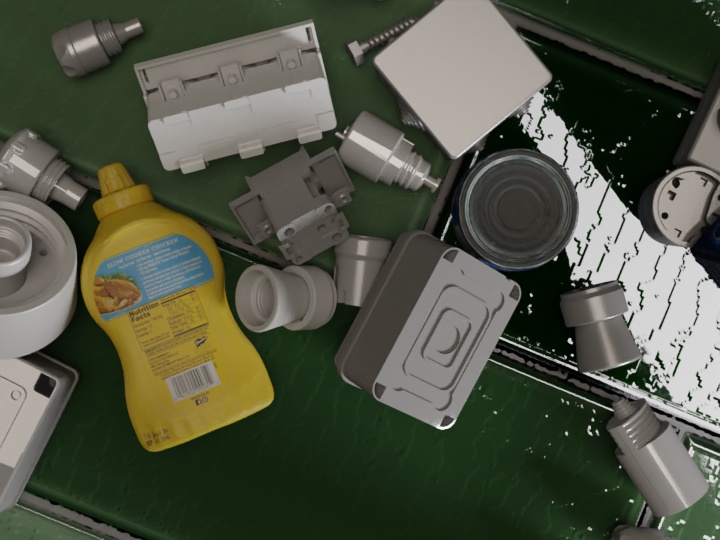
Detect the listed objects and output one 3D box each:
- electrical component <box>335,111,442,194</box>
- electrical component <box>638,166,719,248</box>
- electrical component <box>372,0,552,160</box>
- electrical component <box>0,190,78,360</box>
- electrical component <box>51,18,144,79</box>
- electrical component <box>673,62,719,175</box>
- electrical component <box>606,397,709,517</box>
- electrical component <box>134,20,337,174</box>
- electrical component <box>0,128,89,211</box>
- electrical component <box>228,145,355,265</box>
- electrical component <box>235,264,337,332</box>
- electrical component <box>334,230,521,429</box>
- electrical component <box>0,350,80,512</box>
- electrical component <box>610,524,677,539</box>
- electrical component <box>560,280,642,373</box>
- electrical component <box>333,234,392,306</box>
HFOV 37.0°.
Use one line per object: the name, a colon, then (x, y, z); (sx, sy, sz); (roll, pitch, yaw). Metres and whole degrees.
electrical component: (0.020, -0.077, 0.742); (0.078, 0.040, 0.040); (30, 89, -1)
electrical component: (0.222, -0.042, 0.741); (0.055, 0.047, 0.055); (0, 90, -1)
electrical component: (0.068, -0.134, 0.739); (0.100, 0.048, 0.099); (-39, 90, 0)
electrical component: (-0.237, -0.003, 0.702); (0.108, 0.060, 0.108); (10, 53, -14)
electrical component: (-0.180, -0.158, 0.744); (0.061, 0.035, 0.035); (-23, 90, -3)
electrical component: (0.260, -0.103, 0.727); (0.047, 0.076, 0.083); (25, 90, 0)
electrical component: (0.200, 0.124, 0.742); (0.043, 0.043, 0.081); (-33, 90, -1)
electrical component: (-0.081, -0.112, 0.723); (0.121, 0.063, 0.078); (-14, 131, -1)
electrical component: (-0.218, -0.064, 0.739); (0.062, 0.048, 0.048); (33, 89, -7)
electrical component: (-0.041, -0.042, 0.725); (0.081, 0.042, 0.063); (-29, 47, 0)
electrical component: (-0.049, 0.019, 0.724); (0.045, 0.055, 0.045); (-1, 89, 44)
electrical component: (0.044, 0.039, 0.720); (0.078, 0.057, 0.113); (28, 89, -33)
electrical component: (-0.266, 0.095, 0.730); (0.109, 0.056, 0.108); (27, 89, 0)
electrical component: (0.206, 0.197, 0.746); (0.061, 0.035, 0.035); (8, 90, -2)
electrical component: (0.165, 0.039, 0.741); (0.045, 0.045, 0.055); (-16, 90, -1)
electrical component: (0.000, 0.000, 0.743); (0.040, 0.040, 0.046); (7, 95, -1)
